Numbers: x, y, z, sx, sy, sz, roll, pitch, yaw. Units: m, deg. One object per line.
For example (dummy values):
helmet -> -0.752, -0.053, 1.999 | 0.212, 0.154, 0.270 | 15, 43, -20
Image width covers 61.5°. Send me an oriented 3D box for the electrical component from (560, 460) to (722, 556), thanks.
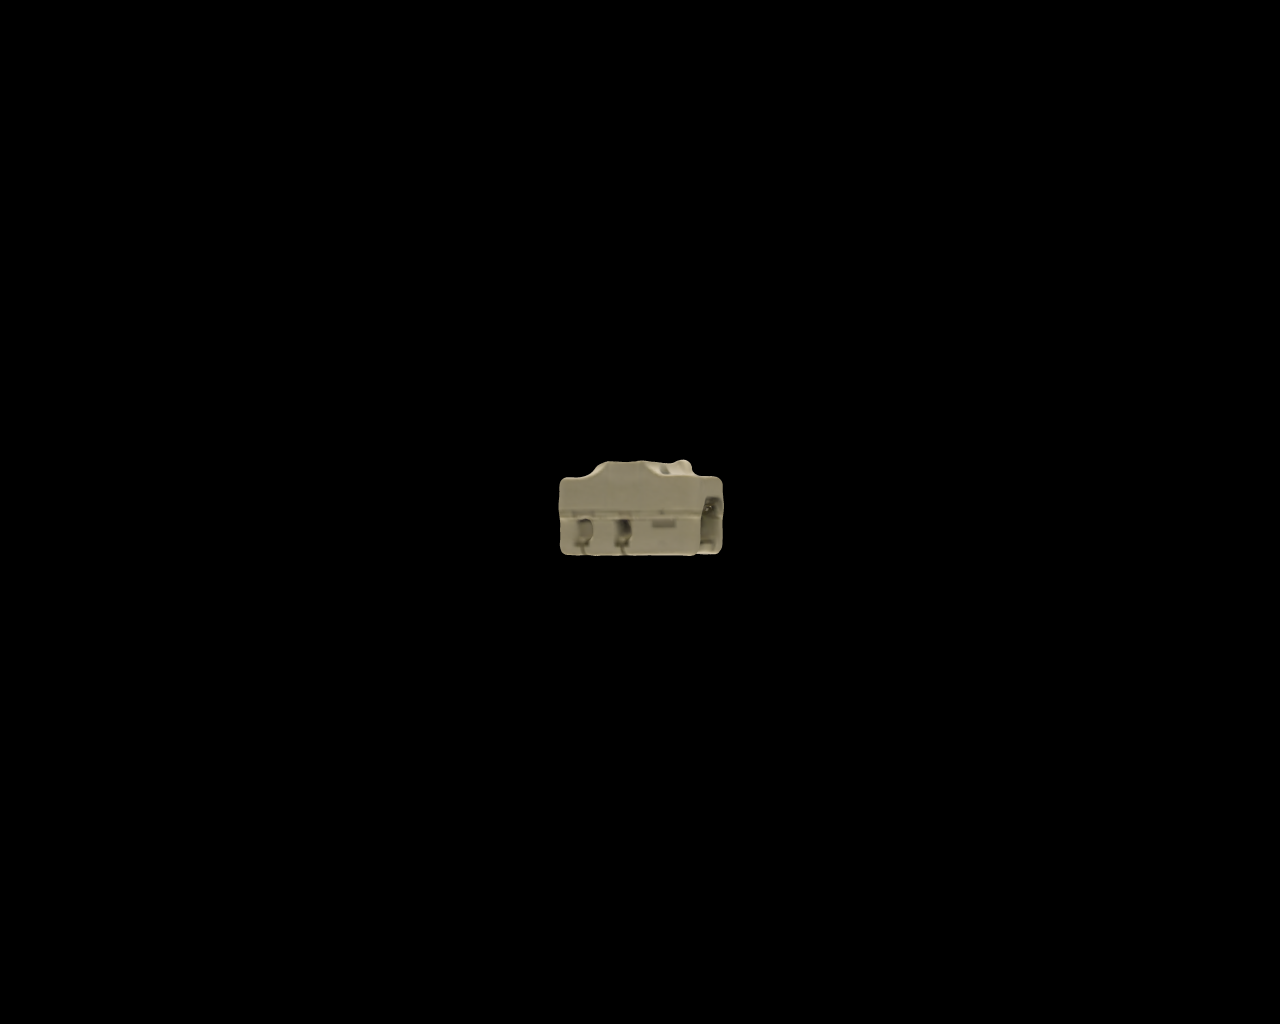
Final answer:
electrical component -> 0.001, -0.003, 0.650 | 0.089, 0.055, 0.050 | 0, 0, 25
